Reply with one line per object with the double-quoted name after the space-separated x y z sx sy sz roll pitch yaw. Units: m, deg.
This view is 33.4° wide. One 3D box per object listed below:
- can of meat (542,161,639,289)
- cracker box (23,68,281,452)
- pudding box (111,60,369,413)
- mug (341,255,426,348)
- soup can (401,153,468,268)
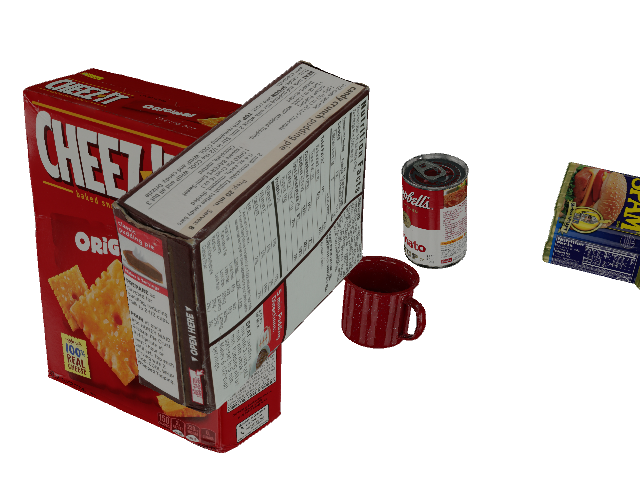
0.238 -0.016 0.890 0.084 0.057 0.102 14 45 15 "can of meat"
-0.108 0.012 0.689 0.164 0.214 0.072 18 30 31 "cracker box"
-0.025 -0.003 0.406 0.039 0.090 0.113 22 45 24 "pudding box"
0.077 0.080 1.273 0.117 0.081 0.093 25 34 33 "mug"
0.119 -0.030 1.108 0.068 0.102 0.068 -3 35 2 "soup can"
